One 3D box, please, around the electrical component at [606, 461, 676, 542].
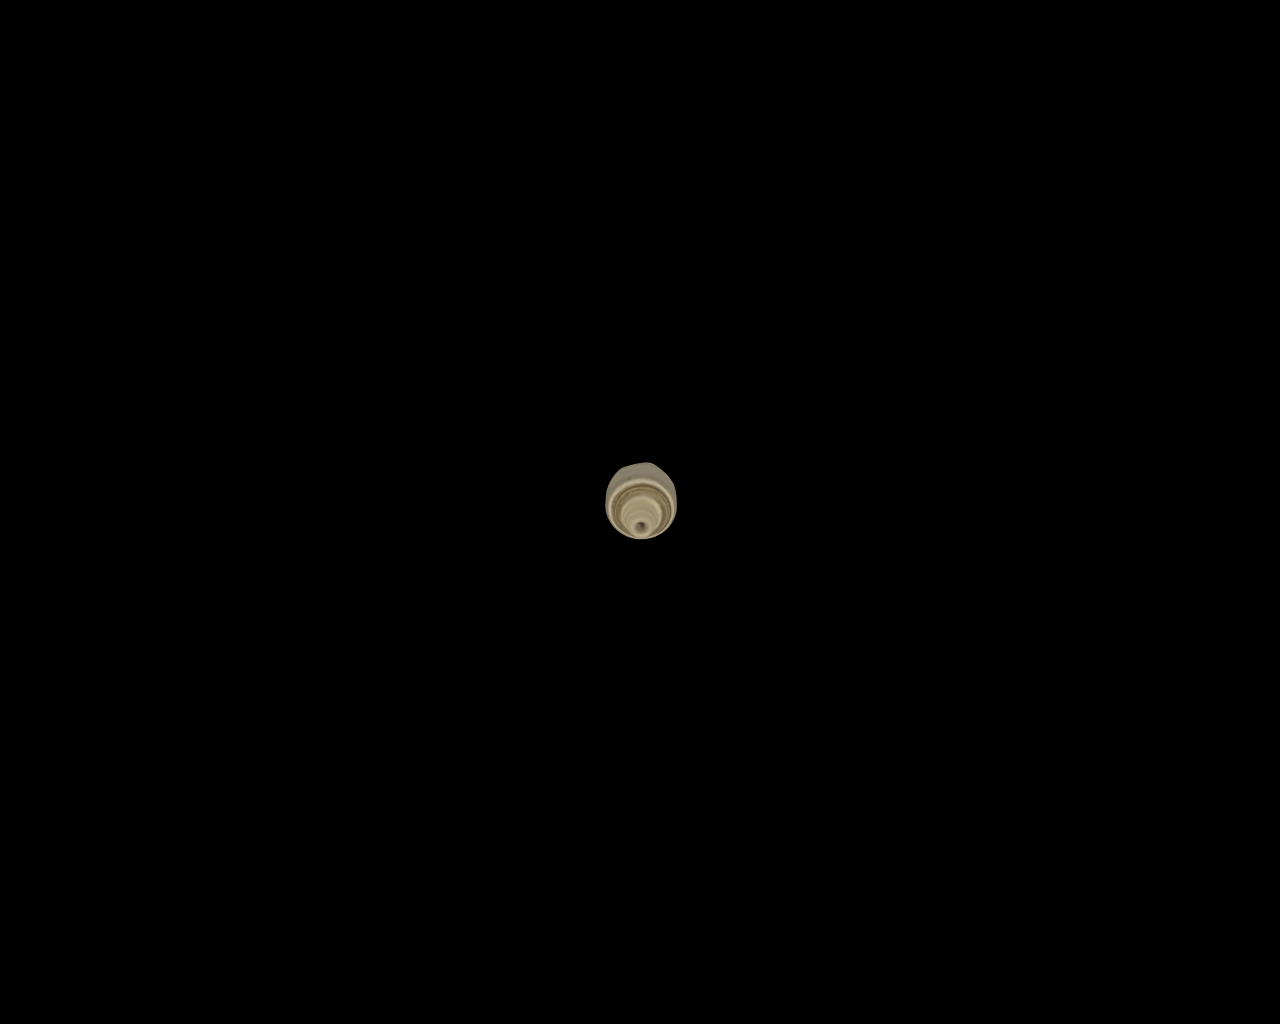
[{"bbox_3d":[0.001,-0.003,0.650,0.043,0.043,0.062,0,23,0],"label":"electrical component"}]
